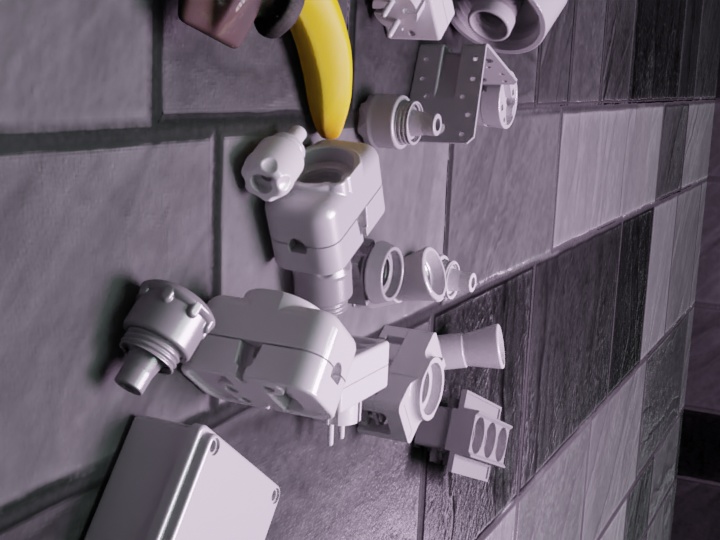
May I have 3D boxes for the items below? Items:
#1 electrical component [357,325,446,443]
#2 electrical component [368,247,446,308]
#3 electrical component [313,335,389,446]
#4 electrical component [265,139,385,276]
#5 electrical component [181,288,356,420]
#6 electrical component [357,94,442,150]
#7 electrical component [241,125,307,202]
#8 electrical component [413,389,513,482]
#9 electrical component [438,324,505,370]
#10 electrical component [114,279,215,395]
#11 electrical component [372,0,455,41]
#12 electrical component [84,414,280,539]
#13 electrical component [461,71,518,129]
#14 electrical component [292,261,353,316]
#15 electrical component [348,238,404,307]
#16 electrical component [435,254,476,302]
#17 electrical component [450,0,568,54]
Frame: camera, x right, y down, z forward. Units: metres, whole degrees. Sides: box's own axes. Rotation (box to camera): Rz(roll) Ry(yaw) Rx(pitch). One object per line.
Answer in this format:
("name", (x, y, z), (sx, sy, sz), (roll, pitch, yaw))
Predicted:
("electrical component", (0.036, 0.097, 0.921), (0.089, 0.056, 0.050), (-61, 147, -39))
("electrical component", (0.032, 0.009, 0.876), (0.044, 0.065, 0.044), (37, 47, -52))
("electrical component", (-0.017, 0.095, 0.817), (0.083, 0.047, 0.075), (-18, 113, -63))
("electrical component", (-0.024, -0.049, 0.752), (0.095, 0.054, 0.059), (-55, 147, -45))
("electrical component", (-0.055, 0.050, 0.668), (0.053, 0.095, 0.059), (56, 47, -55))
("electrical component", (0.033, -0.116, 0.847), (0.043, 0.062, 0.043), (-29, 122, -60))
("electrical component", (-0.052, -0.075, 0.711), (0.061, 0.035, 0.035), (-61, 147, -43))
("electrical component", (0.103, 0.164, 1.073), (0.121, 0.063, 0.078), (33, 67, -63))
("electrical component", (0.106, 0.078, 1.052), (0.044, 0.065, 0.044), (-7, 90, -77))
("electrical component", (-0.114, 0.040, 0.602), (0.062, 0.048, 0.048), (-62, 149, -24))
("electrical component", (0.034, -0.213, 0.840), (0.075, 0.047, 0.083), (-63, 149, -35))
("electrical component", (-0.106, 0.156, 0.635), (0.108, 0.056, 0.108), (56, 47, -55))
("electrical component", (0.121, -0.165, 1.039), (0.055, 0.047, 0.055), (-29, 122, -60))
("electrical component", (-0.026, 0.017, 0.781), (0.043, 0.043, 0.062), (-43, 136, -54))
("electrical component", (0.000, 0.000, 0.817), (0.048, 0.055, 0.066), (-56, 144, -44))
("electrical component", (0.073, 0.008, 0.966), (0.043, 0.062, 0.043), (-29, 122, -60))
("electrical component", (0.126, -0.240, 0.964), (0.060, 0.108, 0.108), (-63, 149, -23))
